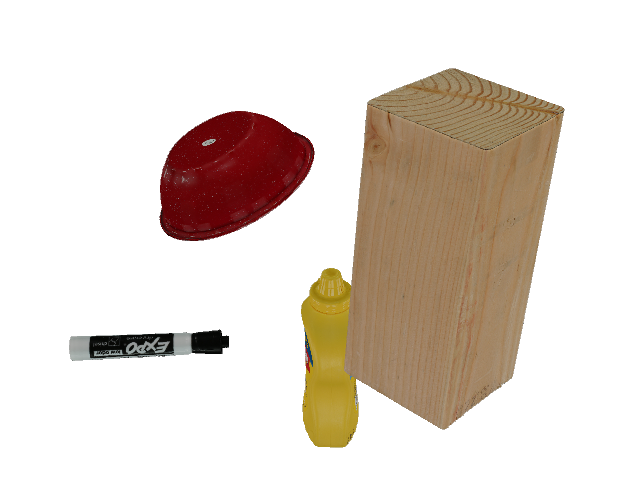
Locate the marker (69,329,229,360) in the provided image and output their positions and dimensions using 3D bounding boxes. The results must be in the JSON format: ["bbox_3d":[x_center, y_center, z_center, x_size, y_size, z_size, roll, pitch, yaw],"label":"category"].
[{"bbox_3d":[-0.131,0.080,0.819,0.121,0.020,0.020,-2,0,-2],"label":"marker"}]

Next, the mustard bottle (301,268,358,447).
[{"bbox_3d":[0.011,0.107,1.046,0.058,0.192,0.096,2,37,2],"label":"mustard bottle"}]

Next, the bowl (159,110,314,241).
[{"bbox_3d":[-0.090,-0.072,0.989,0.162,0.055,0.162,-21,32,14],"label":"bowl"}]

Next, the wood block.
[{"bbox_3d":[0.083,0.006,0.699,0.091,0.206,0.090,27,38,34],"label":"wood block"}]
